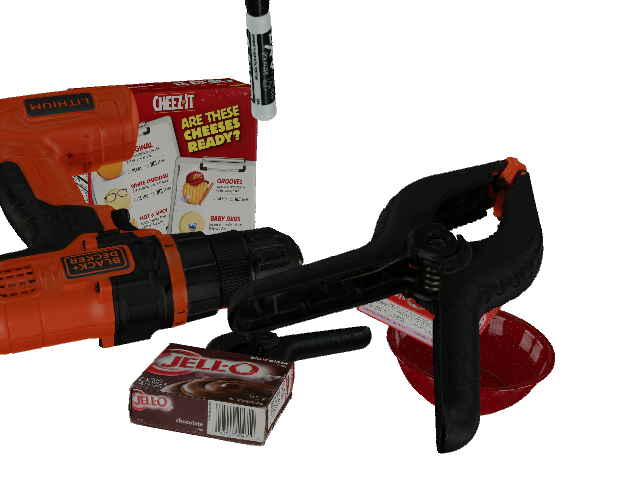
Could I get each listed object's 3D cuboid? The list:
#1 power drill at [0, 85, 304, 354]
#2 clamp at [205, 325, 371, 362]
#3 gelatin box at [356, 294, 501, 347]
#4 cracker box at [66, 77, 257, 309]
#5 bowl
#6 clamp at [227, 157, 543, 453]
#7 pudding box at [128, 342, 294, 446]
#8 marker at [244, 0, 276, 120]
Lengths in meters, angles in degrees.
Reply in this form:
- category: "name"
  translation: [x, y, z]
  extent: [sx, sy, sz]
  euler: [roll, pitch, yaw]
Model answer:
- category: "power drill"
  translation: [-0.122, -0.019, 0.632]
  extent: [0.184, 0.057, 0.188]
  euler: [-9, 42, -21]
- category: "clamp"
  translation: [-0.050, 0.117, 1.145]
  extent: [0.165, 0.036, 0.209]
  euler: [15, 28, 21]
- category: "gelatin box"
  translation: [0.082, 0.037, 0.765]
  extent: [0.089, 0.030, 0.073]
  euler: [25, 47, 23]
- category: "cracker box"
  translation: [-0.145, -0.037, 0.989]
  extent: [0.163, 0.214, 0.072]
  euler: [-9, 20, -29]
- category: "bowl"
  translation: [0.142, 0.121, 1.034]
  extent: [0.162, 0.055, 0.162]
  euler: [4, 26, -2]
- category: "clamp"
  translation: [0.056, 0.021, 0.483]
  extent: [0.120, 0.039, 0.171]
  euler: [39, 56, 24]
- category: "pudding box"
  translation: [-0.085, 0.122, 0.858]
  extent: [0.113, 0.039, 0.090]
  euler: [10, 20, 10]
- category: "marker"
  translation: [-0.043, -0.137, 0.762]
  extent: [0.020, 0.020, 0.121]
  euler: [0, -43, 1]
